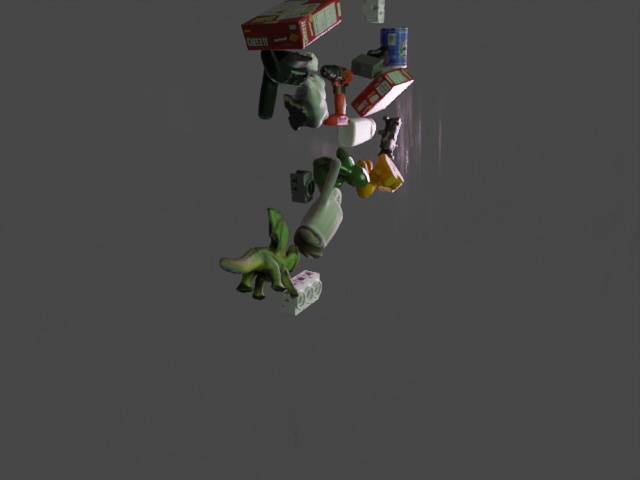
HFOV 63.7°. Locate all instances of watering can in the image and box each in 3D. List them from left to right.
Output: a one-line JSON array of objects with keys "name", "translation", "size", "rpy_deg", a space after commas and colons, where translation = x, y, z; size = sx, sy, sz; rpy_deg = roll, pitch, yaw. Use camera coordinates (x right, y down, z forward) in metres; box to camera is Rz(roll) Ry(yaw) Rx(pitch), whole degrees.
[{"name": "watering can", "translation": [0.005, -0.079, 1.572], "size": [0.228, 0.104, 0.340], "rpy_deg": [-59, 163, -28]}]

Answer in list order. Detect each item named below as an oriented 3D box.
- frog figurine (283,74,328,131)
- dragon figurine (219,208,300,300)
[{"name": "frog figurine", "translation": [-0.019, -0.398, 1.461], "size": [0.162, 0.123, 0.135], "rpy_deg": [-49, 122, -28]}, {"name": "dragon figurine", "translation": [-0.146, 0.028, 1.408], "size": [0.404, 0.122, 0.247], "rpy_deg": [48, 39, -59]}]
